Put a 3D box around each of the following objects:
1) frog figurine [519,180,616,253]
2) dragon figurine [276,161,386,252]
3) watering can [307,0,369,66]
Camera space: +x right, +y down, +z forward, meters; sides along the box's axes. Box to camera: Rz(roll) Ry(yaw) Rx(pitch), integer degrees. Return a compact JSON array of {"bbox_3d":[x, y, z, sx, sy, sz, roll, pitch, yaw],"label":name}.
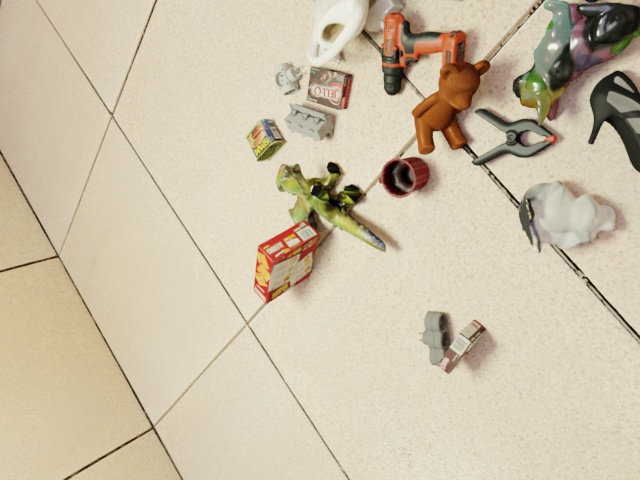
[{"bbox_3d":[0.478,-0.051,1.005,0.159,0.122,0.138,-13,85,6],"label":"frog figurine"},{"bbox_3d":[0.004,-0.071,1.409,0.415,0.123,0.237,53,147,18],"label":"dragon figurine"},{"bbox_3d":[0.070,-0.537,1.134,0.342,0.103,0.229,-38,46,46],"label":"watering can"}]
